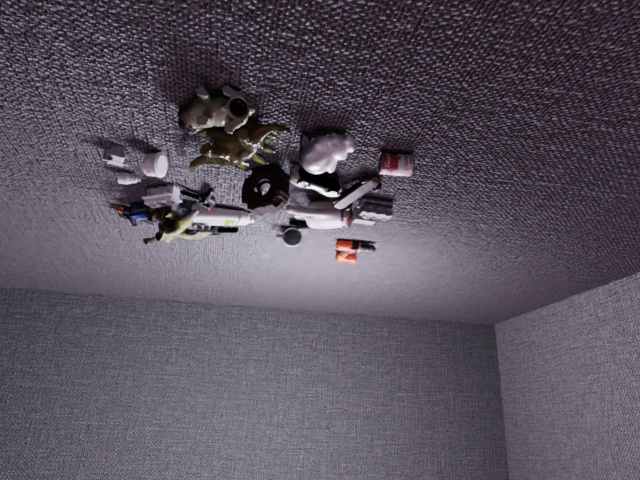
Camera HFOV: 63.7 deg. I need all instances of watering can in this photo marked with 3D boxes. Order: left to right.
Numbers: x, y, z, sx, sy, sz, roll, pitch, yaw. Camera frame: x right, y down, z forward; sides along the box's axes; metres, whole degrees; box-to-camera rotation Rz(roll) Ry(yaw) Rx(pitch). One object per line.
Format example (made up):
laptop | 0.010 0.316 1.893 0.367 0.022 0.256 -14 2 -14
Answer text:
watering can | 0.006 -0.095 1.893 0.224 0.104 0.347 0 178 11

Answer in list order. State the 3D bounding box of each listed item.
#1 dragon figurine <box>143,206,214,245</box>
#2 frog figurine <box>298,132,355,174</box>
dragon figurine | -0.520 -0.049 1.982 0.408 0.123 0.242 -11 169 36
frog figurine | 0.023 -0.251 1.501 0.159 0.125 0.134 7 142 21
